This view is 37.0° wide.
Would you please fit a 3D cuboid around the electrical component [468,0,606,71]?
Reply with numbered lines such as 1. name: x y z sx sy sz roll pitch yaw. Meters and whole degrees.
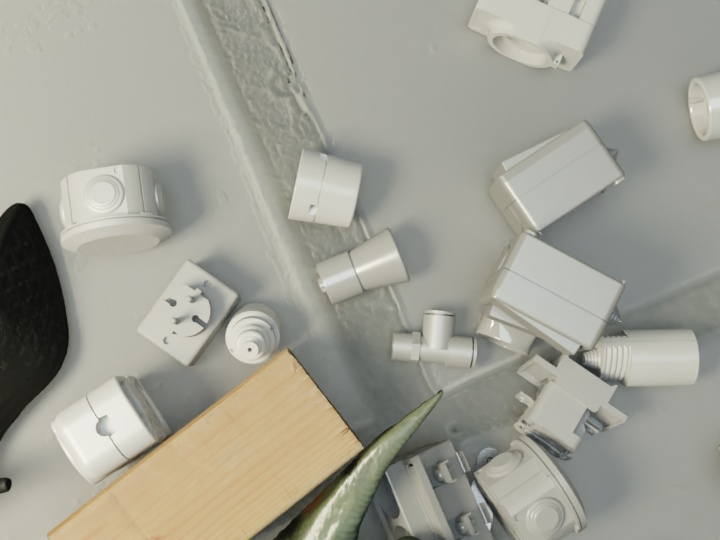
1. electrical component: 0.135 -0.194 0.834 0.089 0.050 0.055 24 84 1

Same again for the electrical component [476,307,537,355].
1. electrical component: 0.139 0.028 0.815 0.079 0.043 0.077 24 84 0

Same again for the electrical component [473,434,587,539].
1. electrical component: 0.124 0.165 0.781 0.051 0.080 0.080 -32 86 -9

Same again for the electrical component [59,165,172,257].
1. electrical component: -0.182 -0.042 0.795 0.080 0.080 0.051 -9 79 -3

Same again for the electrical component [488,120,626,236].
1. electrical component: 0.151 -0.072 0.816 0.096 0.061 0.061 -34 86 -5

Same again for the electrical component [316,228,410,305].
1. electrical component: 0.000 0.000 0.816 0.065 0.044 0.044 -22 85 1

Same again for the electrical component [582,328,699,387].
1. electrical component: 0.209 0.067 0.814 0.081 0.043 0.043 -1 84 -2

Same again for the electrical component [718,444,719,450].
1. electrical component: 0.329 0.170 0.791 0.079 0.063 0.121 -37 85 36

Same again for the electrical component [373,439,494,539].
1. electrical component: 0.058 0.190 0.782 0.063 0.079 0.121 -21 85 -26

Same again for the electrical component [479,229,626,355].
1. electrical component: 0.138 0.022 0.761 0.096 0.061 0.061 28 84 0

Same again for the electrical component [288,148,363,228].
1. electrical component: -0.026 -0.061 0.814 0.047 0.055 0.055 12 84 -4

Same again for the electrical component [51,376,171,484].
1. electrical component: -0.179 0.114 0.771 0.059 0.095 0.053 -33 86 -5

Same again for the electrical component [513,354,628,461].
1. electrical component: 0.151 0.103 0.802 0.081 0.042 0.063 34 70 2

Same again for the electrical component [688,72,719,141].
1. electrical component: 0.285 -0.128 0.831 0.047 0.055 0.055 -10 85 1

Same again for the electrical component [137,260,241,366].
1. electrical component: -0.127 0.031 0.790 0.047 0.076 0.065 35 84 1

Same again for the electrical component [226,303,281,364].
1. electrical component: -0.079 0.050 0.792 0.040 0.078 0.040 0 99 -2
